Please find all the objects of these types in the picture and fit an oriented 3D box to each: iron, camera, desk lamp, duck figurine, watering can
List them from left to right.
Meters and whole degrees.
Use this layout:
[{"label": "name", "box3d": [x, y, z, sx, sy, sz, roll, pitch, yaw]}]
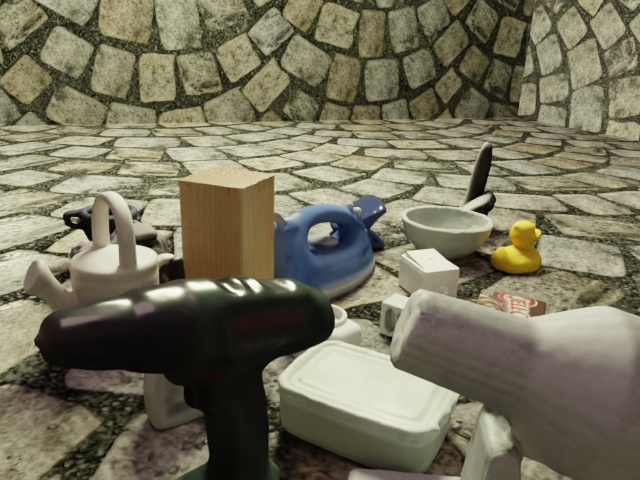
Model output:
[{"label": "watering can", "box3d": [-0.248, 0.040, 0.676, 0.100, 0.194, 0.173, 13, 22, 28]}, {"label": "camera", "box3d": [-0.268, 0.035, 0.830, 0.144, 0.101, 0.136, -15, 26, -41]}, {"label": "iron", "box3d": [0.008, 0.003, 0.896, 0.118, 0.141, 0.259, 18, 25, 38]}, {"label": "desk lamp", "box3d": [0.123, 0.140, 0.410, 0.203, 0.214, 0.118, 4, 19, 4]}, {"label": "duck figurine", "box3d": [0.351, 0.008, 1.012, 0.105, 0.086, 0.077, -9, 22, -29]}]

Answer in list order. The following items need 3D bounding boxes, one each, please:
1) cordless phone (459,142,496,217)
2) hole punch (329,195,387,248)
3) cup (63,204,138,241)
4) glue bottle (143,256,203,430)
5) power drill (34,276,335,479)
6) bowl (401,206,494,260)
[{"label": "cordless phone", "box3d": [0.317, -0.104, 1.179, 0.094, 0.185, 0.148, 9, 20, 17]}, {"label": "hole punch", "box3d": [0.070, -0.036, 1.094, 0.101, 0.091, 0.108, -2, 20, -13]}, {"label": "cup", "box3d": [-0.360, -0.007, 0.948, 0.118, 0.095, 0.091, 0, 19, -8]}, {"label": "glue bottle", "box3d": [-0.135, 0.097, 0.560, 0.078, 0.173, 0.037, -11, 23, -34]}, {"label": "power drill", "box3d": [-0.086, 0.123, 0.440, 0.230, 0.208, 0.075, -15, 26, -41]}, {"label": "bowl", "box3d": [0.231, -0.007, 1.058, 0.167, 0.075, 0.167, 2, 19, -1]}]
